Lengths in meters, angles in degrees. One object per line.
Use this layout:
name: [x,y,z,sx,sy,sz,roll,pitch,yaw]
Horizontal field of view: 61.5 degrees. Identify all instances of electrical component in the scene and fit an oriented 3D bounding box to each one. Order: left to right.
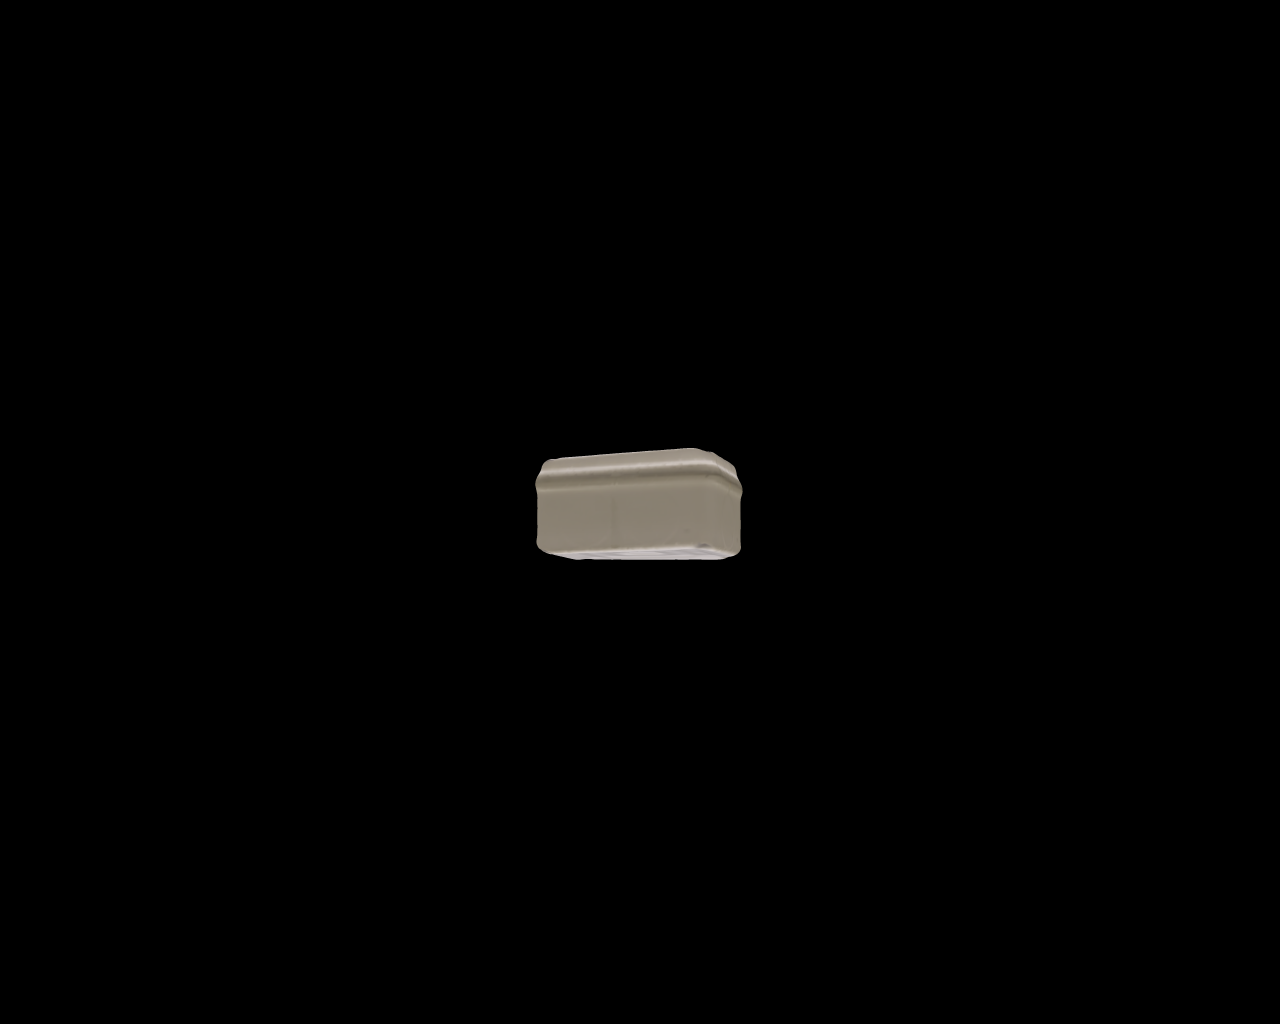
electrical component: [0.001,-0.003,0.650,0.113,0.057,0.078,-2,-7,18]
